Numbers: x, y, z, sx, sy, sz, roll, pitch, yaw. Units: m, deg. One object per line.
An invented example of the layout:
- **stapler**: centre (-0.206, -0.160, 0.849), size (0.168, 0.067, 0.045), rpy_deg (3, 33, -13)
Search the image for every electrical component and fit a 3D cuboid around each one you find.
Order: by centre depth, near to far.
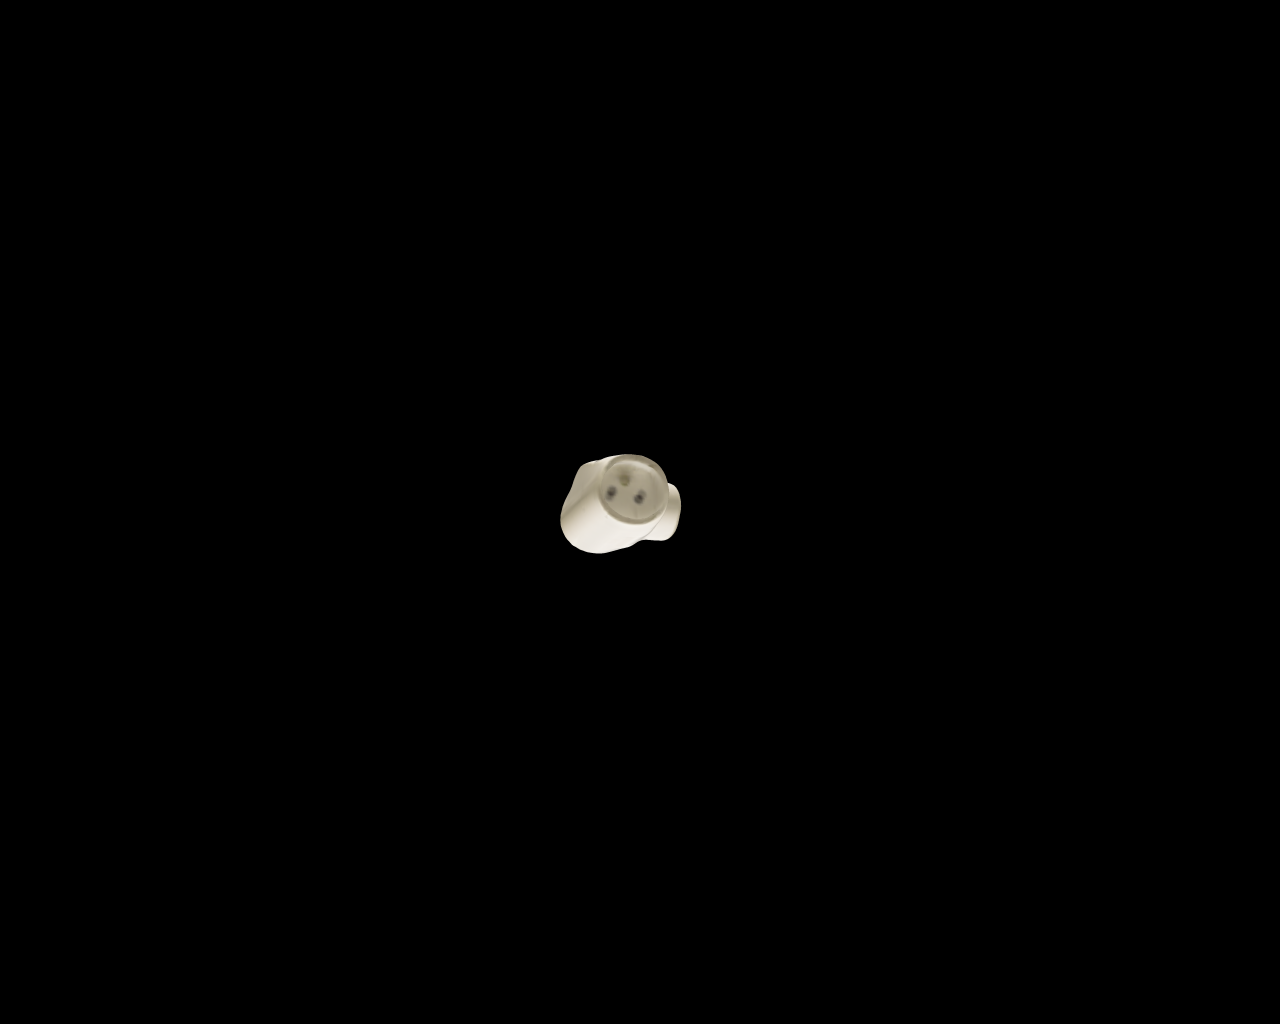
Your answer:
- **electrical component**: centre (0.001, -0.003, 0.650), size (0.079, 0.043, 0.077), rpy_deg (6, -17, -19)
